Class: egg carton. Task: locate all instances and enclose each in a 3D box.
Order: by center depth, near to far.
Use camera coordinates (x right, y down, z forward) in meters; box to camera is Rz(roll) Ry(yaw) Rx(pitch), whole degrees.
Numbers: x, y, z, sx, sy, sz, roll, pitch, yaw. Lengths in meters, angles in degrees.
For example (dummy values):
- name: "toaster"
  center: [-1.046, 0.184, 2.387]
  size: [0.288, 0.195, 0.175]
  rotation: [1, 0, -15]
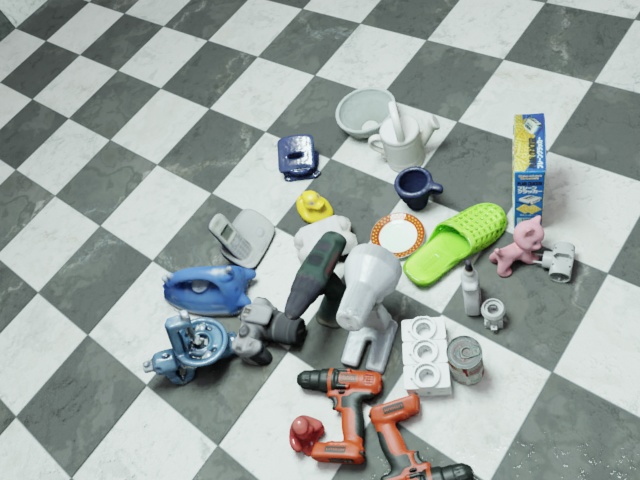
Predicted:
- name: "egg carton"
  center: [0.013, 0.005, 1.391]
  size: [0.150, 0.069, 0.107]
  rotation: [-22, 54, 4]

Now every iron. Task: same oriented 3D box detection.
- name: "iron"
  center: [-0.292, 0.107, 1.381]
  size: [0.257, 0.142, 0.118]
  rotation: [-5, 57, 15]

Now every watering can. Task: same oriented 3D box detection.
- name: "watering can"
  center: [0.207, -0.268, 1.426]
  size: [0.173, 0.194, 0.100]
  rotation: [-29, 54, -1]

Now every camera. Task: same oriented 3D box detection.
- name: "camera"
  center: [-0.112, 0.204, 1.284]
  size: [0.136, 0.101, 0.143]
  rotation: [8, 61, 23]

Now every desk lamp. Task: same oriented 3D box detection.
- name: "desk lamp"
  center: [0.099, 0.141, 1.186]
  size: [0.117, 0.214, 0.203]
  rotation: [8, 61, 23]

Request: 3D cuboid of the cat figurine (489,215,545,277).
- name: "cat figurine"
  center: [0.426, 0.007, 1.224]
  size: [0.128, 0.118, 0.067]
  rotation: [-28, 54, 0]

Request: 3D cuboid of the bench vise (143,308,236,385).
- name: "bench vise"
  center: [-0.298, 0.239, 1.250]
  size: [0.207, 0.220, 0.121]
  rotation: [-39, 55, -8]

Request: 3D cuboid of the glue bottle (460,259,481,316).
- name: "glue bottle"
  center: [0.309, 0.088, 1.176]
  size: [0.037, 0.173, 0.078]
  rotation: [-6, 57, 15]

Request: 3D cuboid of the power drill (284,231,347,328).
- name: "power drill"
  center: [0.007, 0.106, 1.242]
  size: [0.075, 0.209, 0.230]
  rotation: [10, 62, 24]

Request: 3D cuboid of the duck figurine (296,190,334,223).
- name: "duck figurine"
  center: [-0.021, -0.094, 1.456]
  size: [0.104, 0.086, 0.077]
  rotation: [28, 70, 31]

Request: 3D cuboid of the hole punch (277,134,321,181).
- name: "hole punch"
  center: [-0.059, -0.222, 1.548]
  size: [0.108, 0.091, 0.101]
  rotation: [-6, 57, 15]

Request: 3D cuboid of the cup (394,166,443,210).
- name: "cup"
  center: [0.242, -0.113, 1.376]
  size: [0.117, 0.095, 0.092]
  rotation: [13, 63, 25]

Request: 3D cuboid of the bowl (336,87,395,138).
- name: "bowl"
  center: [0.131, -0.336, 1.569]
  size: [0.167, 0.075, 0.167]
  rotation: [-8, 56, 13]

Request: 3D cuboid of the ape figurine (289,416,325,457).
- name: "ape figurine"
  center: [-0.032, 0.383, 1.148]
  size: [0.078, 0.092, 0.076]
  rotation: [-24, 54, 2]

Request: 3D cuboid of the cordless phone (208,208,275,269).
- name: "cordless phone"
  center: [-0.198, -0.027, 1.410]
  size: [0.093, 0.185, 0.148]
  rotation: [13, 63, 25]
